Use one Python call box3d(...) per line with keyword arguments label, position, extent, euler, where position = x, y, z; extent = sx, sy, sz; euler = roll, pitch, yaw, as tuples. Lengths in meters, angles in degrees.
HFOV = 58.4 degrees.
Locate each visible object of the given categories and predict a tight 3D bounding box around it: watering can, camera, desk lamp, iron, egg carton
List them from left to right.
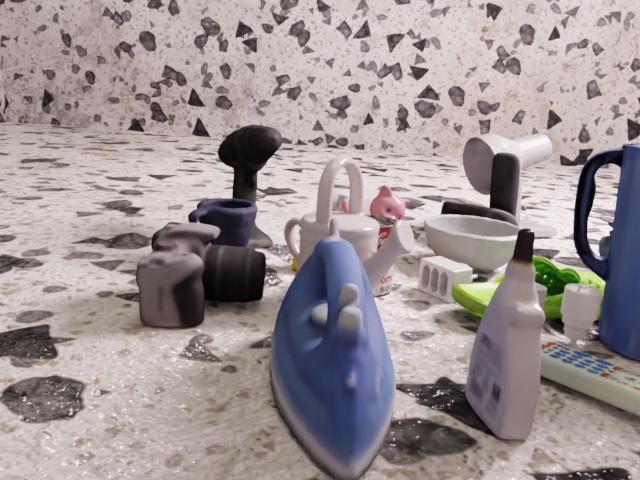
box3d(label="camera", position=(-0.136, 0.035, 0.692), extent=(0.137, 0.101, 0.143), euler=(4, 15, -1))
box3d(label="iron", position=(0.018, 0.074, 0.509), extent=(0.118, 0.141, 0.258), euler=(3, 15, -5))
box3d(label="watering can", position=(0.032, -0.006, 0.713), extent=(0.172, 0.194, 0.101), euler=(7, 15, 11))
box3d(label="egg carton", position=(0.082, -0.062, 1.183), extent=(0.151, 0.069, 0.107), euler=(-8, 19, -38))
box3d(label="desk lamp", position=(0.396, -0.116, 1.190), extent=(0.204, 0.213, 0.117), euler=(-2, 16, -23))

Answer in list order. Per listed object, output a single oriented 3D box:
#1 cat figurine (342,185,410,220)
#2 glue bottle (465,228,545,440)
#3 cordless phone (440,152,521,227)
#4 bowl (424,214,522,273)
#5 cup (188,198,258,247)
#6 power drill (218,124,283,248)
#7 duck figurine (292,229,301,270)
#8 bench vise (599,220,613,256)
box3d(label="cat figurine", position=(0.097, -0.043, 1.020), extent=(0.128, 0.118, 0.067), euler=(4, 15, -2))
box3d(label="glue bottle", position=(0.162, 0.075, 0.484), extent=(0.037, 0.173, 0.078), euler=(1, 15, -10))
box3d(label="cordless phone", position=(0.304, -0.076, 1.070), extent=(0.147, 0.185, 0.094), euler=(15, 18, 35))
box3d(label="bowl", position=(0.250, 0.010, 0.945), extent=(0.167, 0.075, 0.167), euler=(4, 15, -1))
box3d(label="cup", position=(-0.150, -0.009, 0.867), extent=(0.091, 0.095, 0.118), euler=(15, 18, 35))
box3d(label="power drill", position=(-0.121, -0.097, 0.984), extent=(0.076, 0.208, 0.228), euler=(-4, 17, -27))
box3d(label="duck figurine", position=(0.008, 0.003, 0.883), extent=(0.105, 0.086, 0.077), euler=(-6, 18, -33))
box3d(label="bench vise", position=(0.591, -0.042, 0.955), extent=(0.206, 0.220, 0.122), euler=(13, 17, 30))
